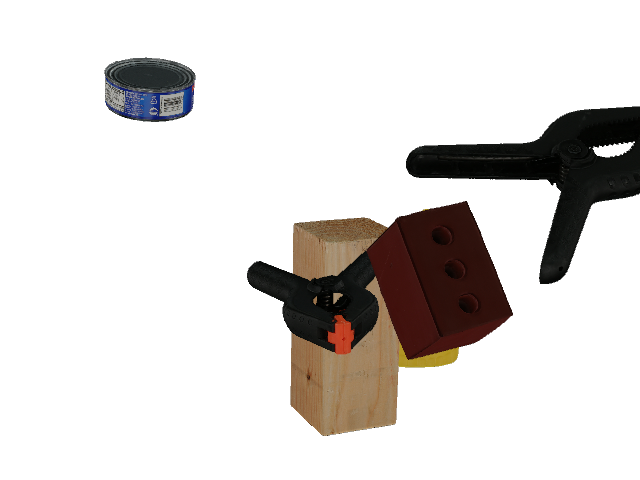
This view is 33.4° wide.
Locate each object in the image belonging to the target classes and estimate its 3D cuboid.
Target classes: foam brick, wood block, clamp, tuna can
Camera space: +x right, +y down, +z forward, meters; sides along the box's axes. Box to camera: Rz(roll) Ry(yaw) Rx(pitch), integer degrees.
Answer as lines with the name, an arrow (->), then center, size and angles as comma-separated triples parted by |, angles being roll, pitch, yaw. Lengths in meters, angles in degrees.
foam brick -> 0.071, 0.025, 0.648 | 0.052, 0.078, 0.051 | -13, -16, -26
wood block -> 0.026, 0.087, 1.124 | 0.090, 0.206, 0.091 | -5, 16, -24
clamp -> -0.006, 0.049, 0.905 | 0.120, 0.039, 0.171 | -8, 17, 3
clamp -> 0.193, -0.048, 0.809 | 0.209, 0.036, 0.165 | -20, 46, -18
tuna can -> -0.163, -0.144, 1.019 | 0.086, 0.034, 0.086 | 5, 28, -3

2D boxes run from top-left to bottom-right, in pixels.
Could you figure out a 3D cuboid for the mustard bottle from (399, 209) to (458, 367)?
mustard bottle -> 0.126, 0.057, 1.298 | 0.096, 0.192, 0.058 | 0, 14, -12
